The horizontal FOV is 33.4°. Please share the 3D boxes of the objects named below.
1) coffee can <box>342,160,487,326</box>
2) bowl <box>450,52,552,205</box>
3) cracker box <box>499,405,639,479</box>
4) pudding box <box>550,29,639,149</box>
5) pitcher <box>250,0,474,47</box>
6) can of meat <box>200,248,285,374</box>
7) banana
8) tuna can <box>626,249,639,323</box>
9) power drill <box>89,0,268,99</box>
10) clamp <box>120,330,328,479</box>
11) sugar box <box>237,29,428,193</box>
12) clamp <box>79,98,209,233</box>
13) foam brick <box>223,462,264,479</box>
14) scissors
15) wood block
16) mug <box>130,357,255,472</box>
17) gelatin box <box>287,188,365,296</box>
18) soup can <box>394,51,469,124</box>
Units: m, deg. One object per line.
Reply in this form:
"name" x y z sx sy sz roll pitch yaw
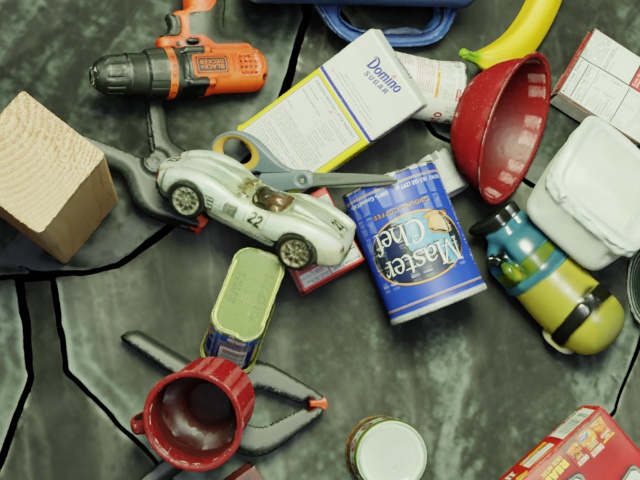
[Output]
"coffee can" 0.094 0.004 1.074 0.102 0.103 0.140 -21 85 -10
"bowl" 0.179 -0.120 1.097 0.055 0.162 0.162 21 78 28
"cracker box" 0.281 0.299 1.073 0.164 0.072 0.214 -40 90 -10
"pudding box" 0.318 -0.162 1.161 0.113 0.039 0.090 32 79 0
"pitcher" 0.040 -0.288 1.084 0.242 0.145 0.149 -6 73 -16
"can of meat" -0.074 0.068 1.036 0.057 0.084 0.102 20 60 -2
"banana" 0.223 -0.242 1.150 0.037 0.069 0.197 21 65 40
"tuna can" 0.354 0.048 1.111 0.033 0.086 0.086 0 82 -10
"power drill" -0.152 -0.234 1.083 0.184 0.057 0.187 -6 84 -27
"clamp" -0.099 0.178 1.055 0.210 0.036 0.164 5 77 -7
"sugar box" 0.012 -0.124 1.072 0.176 0.048 0.093 -33 88 17
"clamp" -0.166 -0.086 1.086 0.171 0.039 0.120 44 75 -5
"foam brick" -0.066 0.264 1.041 0.053 0.051 0.078 -34 88 -12
"scissors" -0.028 -0.077 1.055 0.202 0.016 0.096 -15 98 25
"wood block" -0.253 -0.050 0.983 0.091 0.206 0.090 37 79 -1
"mug" -0.118 0.159 0.989 0.117 0.081 0.093 -16 95 11
"gelatin box" -0.007 0.001 1.099 0.073 0.030 0.089 -28 86 -12
"soup can" 0.098 -0.161 1.116 0.102 0.068 0.068 8 81 -7
